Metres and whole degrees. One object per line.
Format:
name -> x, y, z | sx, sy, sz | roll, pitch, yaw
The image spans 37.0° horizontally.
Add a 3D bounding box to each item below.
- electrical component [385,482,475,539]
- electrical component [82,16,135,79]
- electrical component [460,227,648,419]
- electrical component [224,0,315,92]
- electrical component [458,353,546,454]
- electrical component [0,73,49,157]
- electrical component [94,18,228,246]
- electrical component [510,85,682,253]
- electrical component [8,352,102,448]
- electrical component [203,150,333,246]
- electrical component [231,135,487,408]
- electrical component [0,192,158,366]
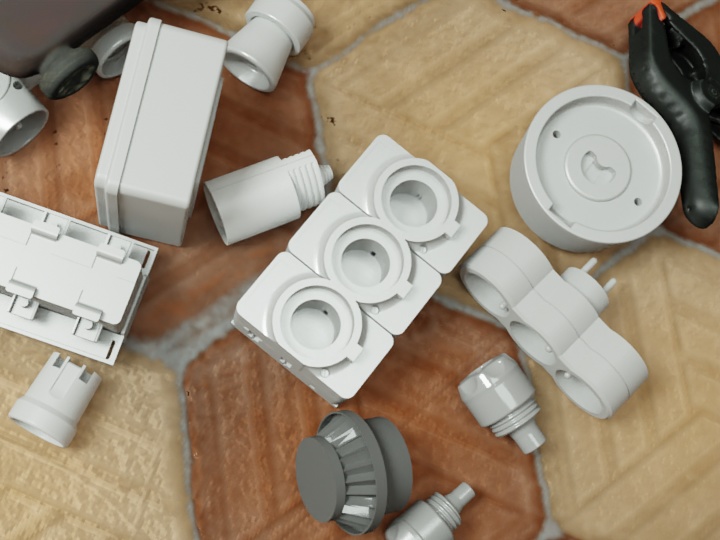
electrical component -> 0.047, 0.157, 0.675 | 0.061, 0.035, 0.035 | -39, 86, -18
electrical component -> -0.169, -0.155, 0.704 | 0.040, 0.040, 0.046 | -38, 82, -15
electrical component -> 0.138, 0.024, 0.709 | 0.074, 0.052, 0.138 | -43, 88, -15
electrical component -> -0.061, -0.154, 0.718 | 0.045, 0.045, 0.055 | 33, 75, -1
electrical component -> 0.095, 0.088, 0.693 | 0.043, 0.043, 0.062 | -34, 87, -14
electrical component -> -0.227, -0.126, 0.685 | 0.079, 0.044, 0.077 | -44, 88, -15
electrical component -> -0.122, -0.080, 0.660 | 0.056, 0.109, 0.108 | 13, 76, -9
electrical component -> 0.154, -0.063, 0.726 | 0.108, 0.060, 0.108 | 2, 77, -9
electrical component -> -0.184, 0.078, 0.652 | 0.040, 0.040, 0.046 | 29, 69, -2
electrical component -> -0.056, -0.050, 0.698 | 0.081, 0.043, 0.043 | -21, 82, -13
electrical component -> 0.000, 0.000, 0.687 | 0.089, 0.061, 0.150 | 39, 75, 0
electrical component -> -0.195, 0.000, 0.654 | 0.121, 0.063, 0.078 | 20, 76, -5
